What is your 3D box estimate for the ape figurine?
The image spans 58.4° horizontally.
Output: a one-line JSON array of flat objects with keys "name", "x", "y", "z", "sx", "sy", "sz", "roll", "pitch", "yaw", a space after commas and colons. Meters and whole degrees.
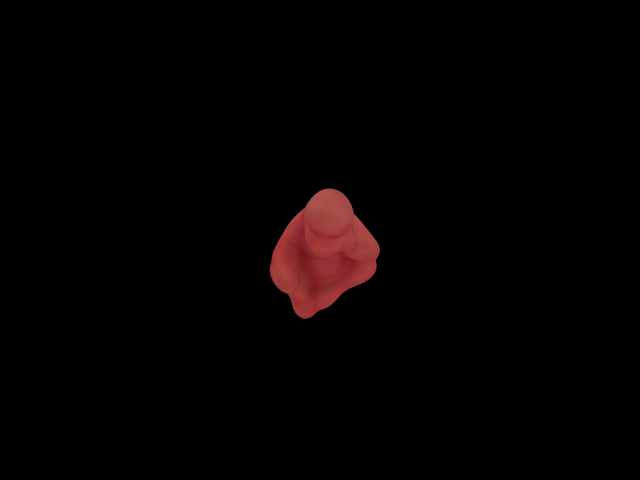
[{"name": "ape figurine", "x": 0.004, "y": 0.001, "z": 0.400, "sx": 0.077, "sy": 0.092, "sz": 0.076, "roll": 3, "pitch": 54, "yaw": 3}]
